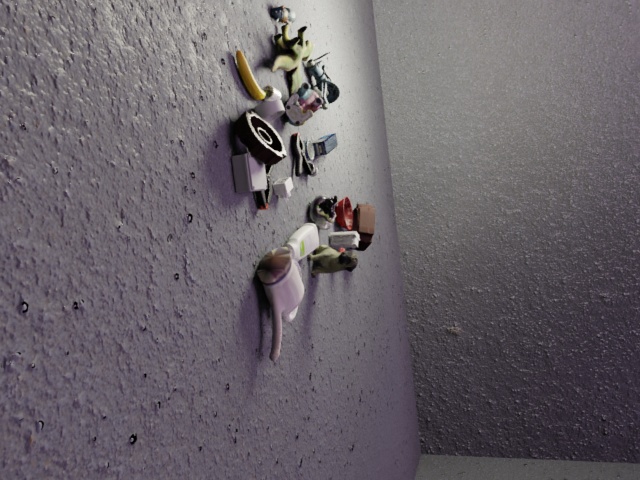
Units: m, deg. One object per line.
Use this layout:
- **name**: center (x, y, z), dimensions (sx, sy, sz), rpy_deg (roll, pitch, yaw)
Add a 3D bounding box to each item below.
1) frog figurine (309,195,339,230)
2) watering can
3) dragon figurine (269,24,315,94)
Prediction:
- **frog figurine**: center (0.006, -0.105, 2.085), dimensions (0.157, 0.123, 0.139), rpy_deg (133, -50, -66)
- **watering can**: center (-0.120, 0.171, 1.570), dimensions (0.356, 0.104, 0.219), rpy_deg (-73, 150, -49)
- **dragon figurine**: center (-0.100, -0.652, 1.925), dimensions (0.237, 0.122, 0.420), rpy_deg (77, 27, -46)
